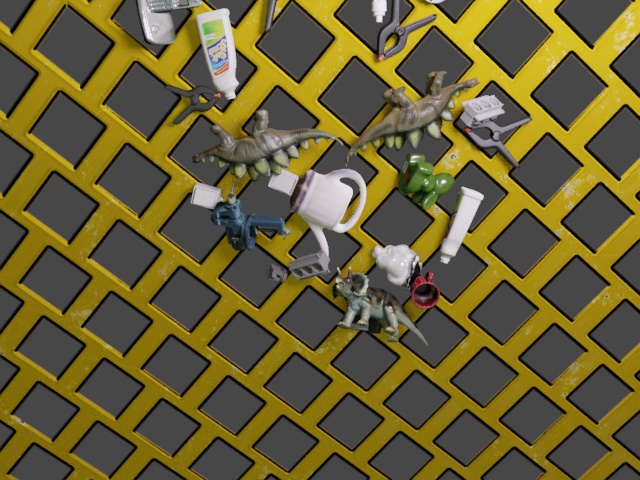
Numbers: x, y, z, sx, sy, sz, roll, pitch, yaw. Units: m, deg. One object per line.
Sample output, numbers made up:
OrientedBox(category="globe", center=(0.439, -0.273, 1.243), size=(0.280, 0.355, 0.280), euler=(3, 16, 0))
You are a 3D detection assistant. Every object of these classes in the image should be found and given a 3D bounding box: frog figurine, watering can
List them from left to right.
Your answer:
OrientedBox(category="watering can", center=(0.005, -0.083, 1.645), size=(0.224, 0.106, 0.342), euler=(25, 112, -6))
OrientedBox(category="frog figurine", center=(0.249, 0.078, 1.702), size=(0.160, 0.124, 0.135), euler=(23, 117, 30))
